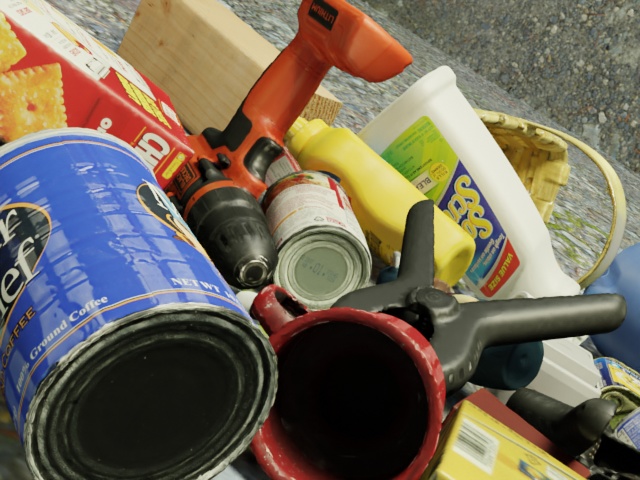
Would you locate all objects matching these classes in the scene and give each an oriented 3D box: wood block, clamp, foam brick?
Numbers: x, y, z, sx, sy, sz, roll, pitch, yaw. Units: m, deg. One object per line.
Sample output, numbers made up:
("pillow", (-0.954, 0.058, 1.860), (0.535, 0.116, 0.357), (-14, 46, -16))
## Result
("wood block", (-0.088, -0.146, 0.971), (0.090, 0.090, 0.206), (11, 26, -48))
("clamp", (0.063, 0.042, 0.652), (0.209, 0.036, 0.165), (-24, 42, -34))
("foam brick", (0.098, 0.129, 0.588), (0.078, 0.051, 0.052), (38, 19, 21))
("clamp", (0.167, 0.127, 0.633), (0.120, 0.039, 0.172), (43, -9, -8))

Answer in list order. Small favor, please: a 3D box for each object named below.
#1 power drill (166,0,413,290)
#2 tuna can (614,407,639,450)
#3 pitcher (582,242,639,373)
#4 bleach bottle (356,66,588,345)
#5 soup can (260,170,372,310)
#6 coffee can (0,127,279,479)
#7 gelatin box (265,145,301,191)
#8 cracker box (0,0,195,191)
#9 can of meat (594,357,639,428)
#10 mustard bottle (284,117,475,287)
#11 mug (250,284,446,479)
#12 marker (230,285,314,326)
("power drill", (-0.026, -0.071, 0.707), (0.057, 0.188, 0.185), (37, 9, -34))
("tuna can", (0.229, 0.147, 0.697), (0.086, 0.086, 0.034), (24, 21, -23))
("pitcher", (0.340, 0.096, 0.887), (0.145, 0.149, 0.243), (63, -1, -20))
("bleach bottle", (0.141, -0.016, 0.887), (0.251, 0.103, 0.068), (52, 38, 2))
("soup can", (-0.005, 0.001, 0.738), (0.068, 0.068, 0.102), (26, 18, -18))
("coffee can", (-0.093, 0.029, 0.455), (0.102, 0.103, 0.140), (16, 23, -39))
("gelatin box", (-0.023, -0.039, 0.818), (0.089, 0.030, 0.073), (57, 2, -27))
("cracker box", (-0.188, -0.110, 0.655), (0.213, 0.072, 0.164), (37, 8, -22))
("can of meat", (0.234, 0.137, 0.785), (0.102, 0.057, 0.084), (32, 15, 2))
("mustard bottle", (0.038, -0.036, 0.864), (0.192, 0.058, 0.096), (44, -12, 17))
("mug", (0.010, 0.069, 0.525), (0.117, 0.093, 0.081), (46, 9, 9))
("marker", (-0.020, 0.044, 0.606), (0.121, 0.020, 0.020), (15, 6, 33))
